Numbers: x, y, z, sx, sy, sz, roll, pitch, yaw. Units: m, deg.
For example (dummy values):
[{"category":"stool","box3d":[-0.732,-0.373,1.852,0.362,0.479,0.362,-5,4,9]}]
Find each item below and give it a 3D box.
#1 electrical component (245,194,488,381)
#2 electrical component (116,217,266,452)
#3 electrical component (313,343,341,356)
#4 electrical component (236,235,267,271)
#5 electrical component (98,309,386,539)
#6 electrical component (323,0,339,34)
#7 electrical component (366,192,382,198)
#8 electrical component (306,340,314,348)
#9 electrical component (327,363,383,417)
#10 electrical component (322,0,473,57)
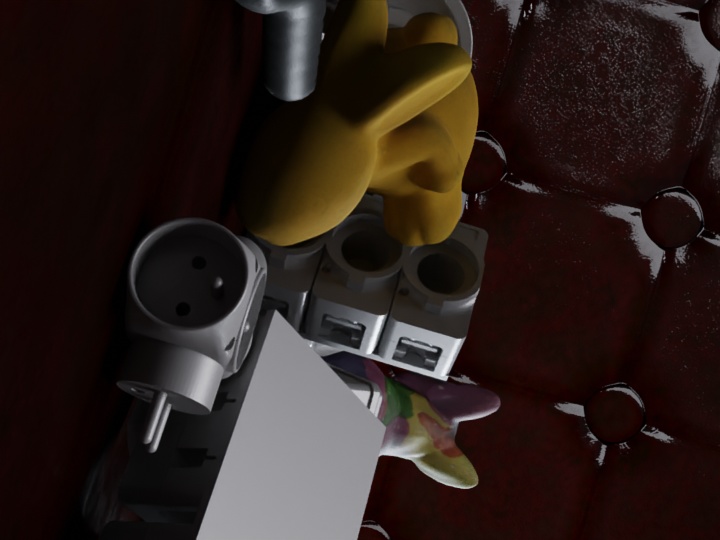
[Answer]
[{"category":"electrical component","box3d":[0.000,0.000,0.700,0.061,0.150,0.089,106,1,-54]},{"category":"electrical component","box3d":[-0.068,0.030,0.409,0.077,0.044,0.079,103,3,-70]},{"category":"electrical component","box3d":[-0.008,0.036,0.821,0.077,0.066,0.047,8,69,-49]},{"category":"electrical component","box3d":[-0.063,-0.001,0.534,0.061,0.035,0.035,-84,-170,-80]},{"category":"electrical component","box3d":[-0.060,0.125,0.463,0.105,0.060,0.186,51,44,-42]},{"category":"electrical component","box3d":[-0.008,-0.169,0.639,0.062,0.043,0.043,102,3,-65]},{"category":"electrical component","box3d":[-0.014,-0.041,0.812,0.064,0.099,0.099,116,-8,-60]},{"category":"electrical component","box3d":[-0.055,0.026,0.761,0.078,0.057,0.058,104,2,-60]},{"category":"electrical component","box3d":[-0.052,0.109,0.695,0.056,0.109,0.108,14,93,-47]},{"category":"electrical component","box3d":[0.020,-0.159,0.727,0.060,0.108,0.108,-86,-170,-64]}]
